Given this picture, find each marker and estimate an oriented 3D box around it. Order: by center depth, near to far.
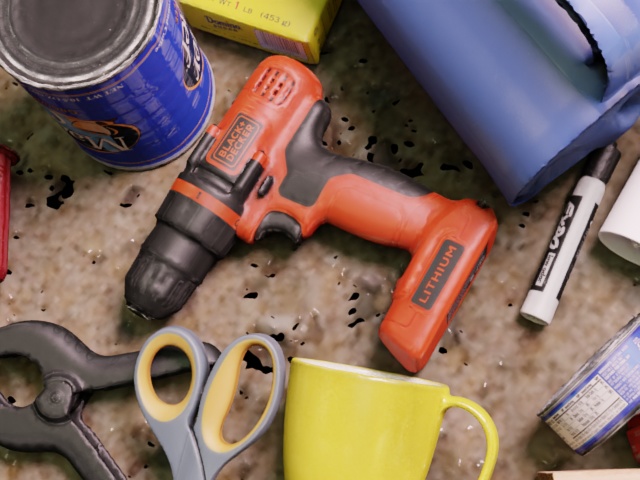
[{"bbox_3d":[0.152,-0.007,0.641,0.020,0.020,0.121,24,80,12],"label":"marker"}]

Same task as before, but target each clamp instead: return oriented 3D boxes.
[{"bbox_3d":[-0.151,0.106,0.639,0.171,0.039,0.120,10,74,8],"label":"clamp"}]

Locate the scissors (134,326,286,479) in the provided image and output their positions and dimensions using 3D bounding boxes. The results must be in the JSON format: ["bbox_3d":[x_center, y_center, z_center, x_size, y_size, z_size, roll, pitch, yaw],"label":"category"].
[{"bbox_3d":[-0.089,0.137,0.607,0.096,0.016,0.202,28,90,15],"label":"scissors"}]

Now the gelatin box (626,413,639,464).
[{"bbox_3d":[0.217,0.099,0.578,0.089,0.073,0.030,-13,76,3],"label":"gelatin box"}]

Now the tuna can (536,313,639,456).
[{"bbox_3d":[0.161,0.078,0.584,0.086,0.086,0.034,-43,77,-5],"label":"tuna can"}]

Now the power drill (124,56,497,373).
[{"bbox_3d":[-0.004,0.001,0.637,0.188,0.057,0.184,30,83,12],"label":"power drill"}]

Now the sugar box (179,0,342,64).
[{"bbox_3d":[-0.013,-0.210,0.697,0.093,0.048,0.176,20,80,11],"label":"sugar box"}]

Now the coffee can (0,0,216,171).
[{"bbox_3d":[-0.126,-0.111,0.637,0.103,0.140,0.103,-2,76,6],"label":"coffee can"}]

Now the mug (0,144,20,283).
[{"bbox_3d":[-0.244,-0.014,0.650,0.117,0.093,0.081,2,80,-17],"label":"mug"}]

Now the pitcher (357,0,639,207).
[{"bbox_3d":[0.086,-0.151,0.588,0.243,0.149,0.144,51,43,10],"label":"pitcher"}]

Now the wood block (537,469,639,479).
[{"bbox_3d":[0.223,0.162,0.553,0.206,0.091,0.090,-3,77,5],"label":"wood block"}]
